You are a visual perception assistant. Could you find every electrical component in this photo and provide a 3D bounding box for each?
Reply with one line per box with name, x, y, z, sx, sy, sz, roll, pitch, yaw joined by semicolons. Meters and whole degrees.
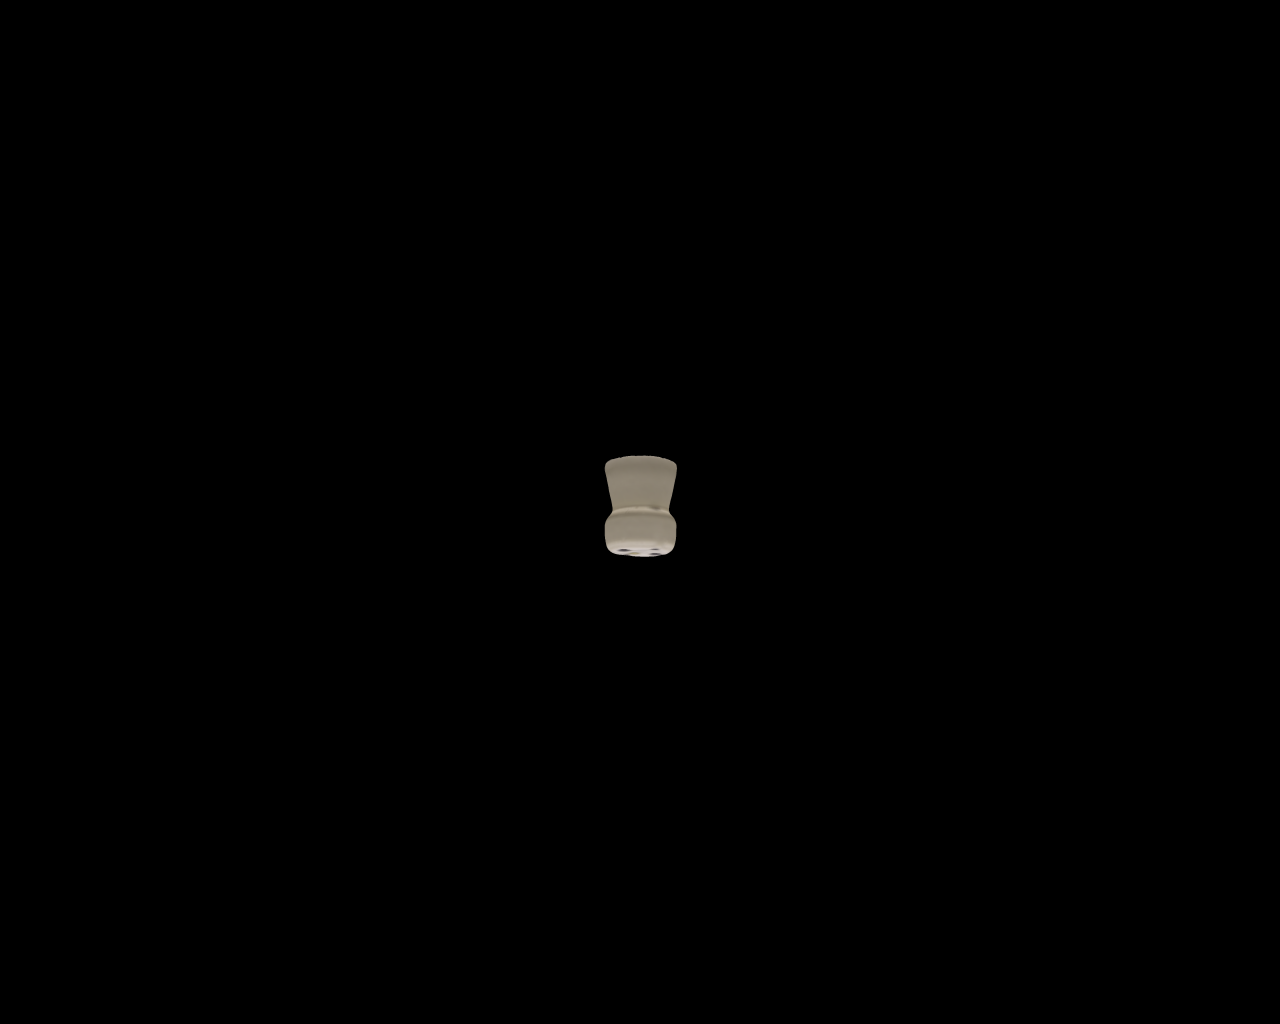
electrical component;0.001;-0.003;0.650;0.045;0.055;0.045;0;-11;0
